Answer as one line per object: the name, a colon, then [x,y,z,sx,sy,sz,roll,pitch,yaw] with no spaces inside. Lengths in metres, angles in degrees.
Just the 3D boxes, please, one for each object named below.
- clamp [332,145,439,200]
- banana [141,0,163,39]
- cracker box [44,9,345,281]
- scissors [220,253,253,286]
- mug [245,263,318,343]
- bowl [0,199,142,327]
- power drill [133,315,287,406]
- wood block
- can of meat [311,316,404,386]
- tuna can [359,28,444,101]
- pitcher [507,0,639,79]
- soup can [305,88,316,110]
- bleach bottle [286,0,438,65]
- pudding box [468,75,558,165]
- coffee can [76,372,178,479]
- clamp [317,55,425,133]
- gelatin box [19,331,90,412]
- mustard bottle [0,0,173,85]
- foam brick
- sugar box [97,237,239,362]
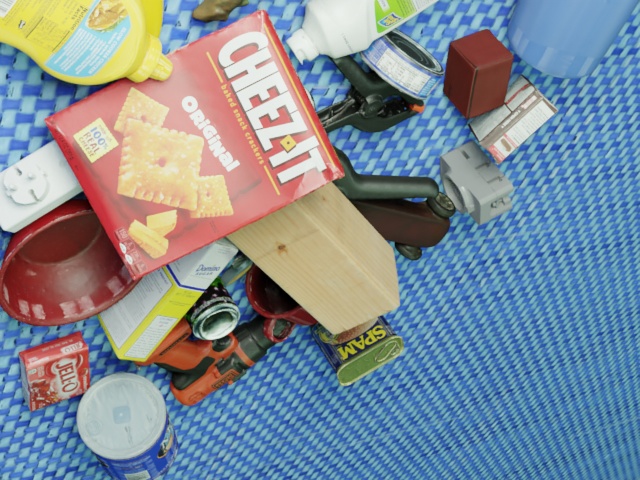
clamp: [0.008,-0.043,1.181,0.209,0.036,0.165,25,121,-32]
banana: [-0.162,-0.205,0.878,0.069,0.037,0.198,-18,144,-23]
cracker box: [-0.107,-0.083,0.943,0.214,0.164,0.072,-26,-171,3]
scissors: [-0.072,0.013,1.171,0.096,0.016,0.202,-41,179,-16]
mug: [-0.034,0.068,1.275,0.081,0.093,0.117,31,76,-60]
bowl: [-0.250,0.012,1.060,0.162,0.055,0.162,-23,145,-17]
power drill: [-0.135,0.121,1.294,0.184,0.057,0.187,-38,147,6]
wood block: [-0.007,0.002,1.134,0.091,0.090,0.206,-25,133,22]
can of meat: [0.049,0.134,1.446,0.102,0.084,0.057,-29,146,-8]
tuna can: [0.083,-0.181,1.076,0.085,0.086,0.034,11,124,-47]
pitcher: [0.271,-0.289,1.081,0.144,0.149,0.243,-29,153,-37]
soup can: [-0.062,-0.128,1.034,0.102,0.068,0.069,7,129,-46]
bleach bottle: [0.074,-0.253,1.001,0.251,0.068,0.102,-35,146,4]
pudding box: [0.220,-0.141,1.231,0.090,0.039,0.113,-44,-170,14]
coffee can: [-0.229,0.230,1.287,0.102,0.103,0.140,-26,158,-13]
clamp: [0.046,-0.156,1.120,0.171,0.039,0.120,-13,147,-35]
gelatin box: [-0.301,0.150,1.214,0.073,0.030,0.089,-18,144,-25]
mustard bottle: [-0.195,-0.174,0.834,0.191,0.058,0.096,26,117,-38]
foam brick: [0.174,-0.184,1.181,0.051,0.053,0.078,-22,146,-18]
sugar box: [-0.167,0.036,1.128,0.176,0.093,0.048,-47,145,19]
